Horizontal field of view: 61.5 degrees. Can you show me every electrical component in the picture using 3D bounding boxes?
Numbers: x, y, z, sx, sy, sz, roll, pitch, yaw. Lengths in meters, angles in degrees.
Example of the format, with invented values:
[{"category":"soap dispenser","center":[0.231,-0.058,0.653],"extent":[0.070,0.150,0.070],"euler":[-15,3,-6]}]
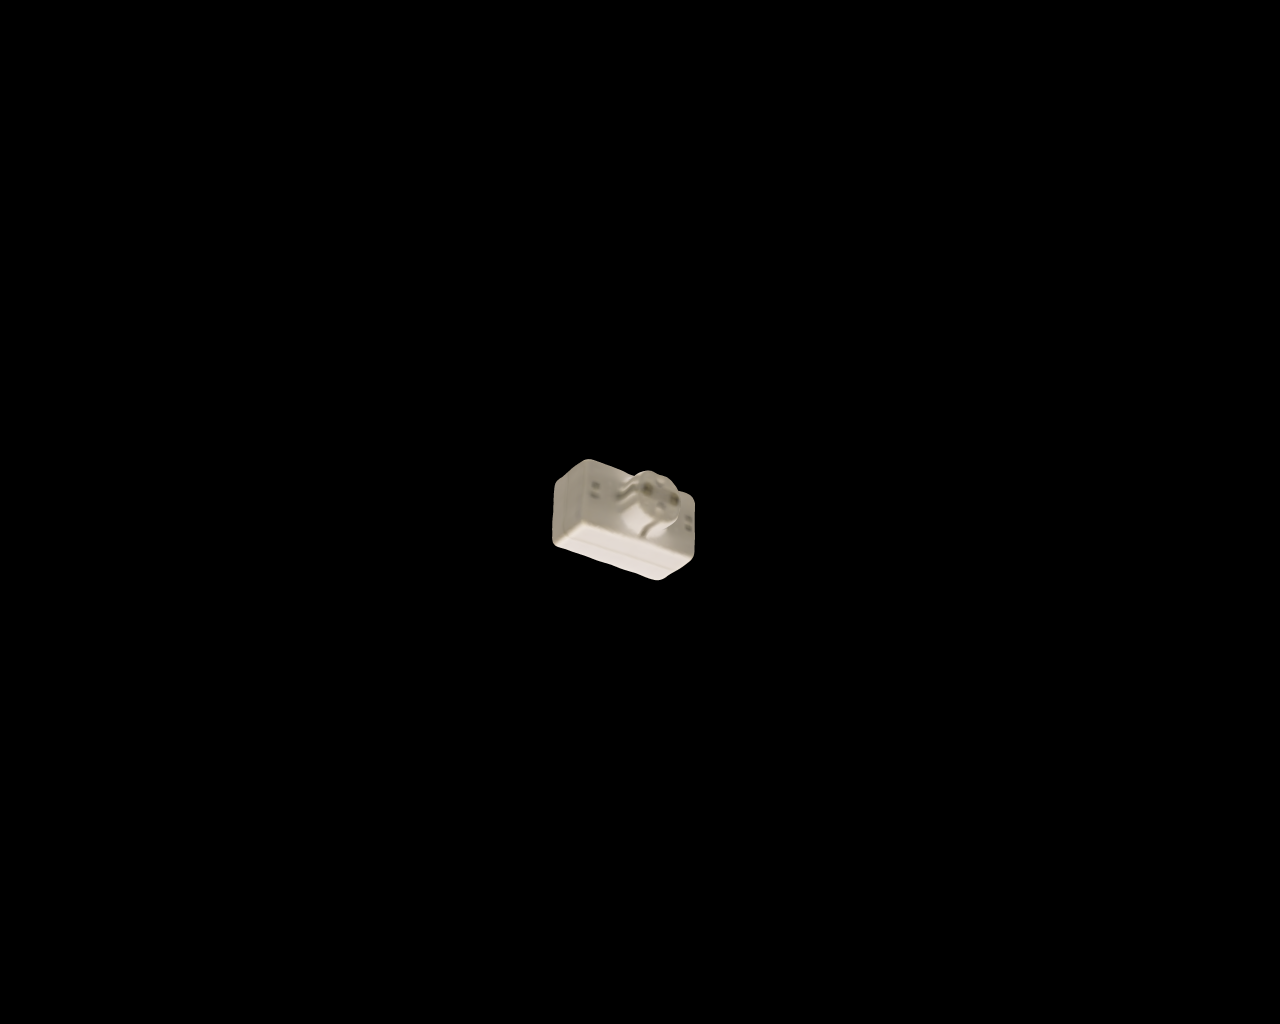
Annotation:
[{"category":"electrical component","center":[0.001,-0.003,0.650],"extent":[0.083,0.047,0.075],"euler":[19,-36,-29]}]
